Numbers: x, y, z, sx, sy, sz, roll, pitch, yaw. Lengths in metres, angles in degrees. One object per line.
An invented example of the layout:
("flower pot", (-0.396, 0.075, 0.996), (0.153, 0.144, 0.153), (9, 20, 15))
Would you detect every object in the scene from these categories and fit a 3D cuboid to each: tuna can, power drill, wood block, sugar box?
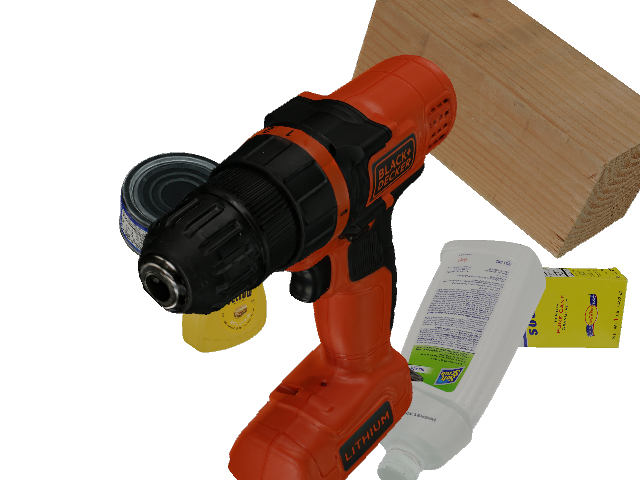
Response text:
("tuna can", (-0.098, -0.023, 0.753), (0.086, 0.086, 0.034), (0, -43, -12))
("power drill", (-0.005, 0.029, 0.467), (0.057, 0.188, 0.184), (25, 42, 28))
("wood block", (0.130, -0.096, 0.755), (0.090, 0.091, 0.206), (-27, 59, -37))
("sugar box", (0.271, 0.080, 1.279), (0.176, 0.093, 0.048), (-1, 18, -6))

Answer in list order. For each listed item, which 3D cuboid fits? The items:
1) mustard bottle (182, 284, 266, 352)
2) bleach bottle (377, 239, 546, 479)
("mustard bottle", (-0.098, 0.017, 1.108), (0.096, 0.192, 0.058), (-20, 35, -37))
("bleach bottle", (0.107, 0.105, 0.916), (0.103, 0.068, 0.250), (2, 42, 36))
